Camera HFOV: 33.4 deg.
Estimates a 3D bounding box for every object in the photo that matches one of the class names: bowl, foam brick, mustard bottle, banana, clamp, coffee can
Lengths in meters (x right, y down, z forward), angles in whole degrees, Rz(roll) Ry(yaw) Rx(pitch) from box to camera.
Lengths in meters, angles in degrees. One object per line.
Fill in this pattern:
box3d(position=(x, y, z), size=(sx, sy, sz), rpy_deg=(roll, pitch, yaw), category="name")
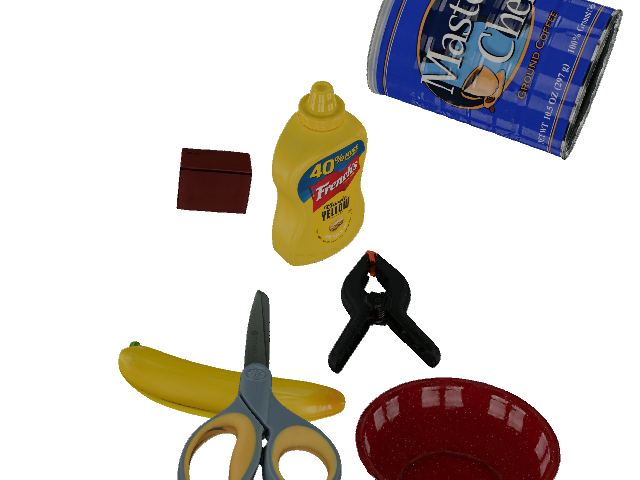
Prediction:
box3d(position=(0.108, 0.180, 0.858), size=(0.162, 0.055, 0.162), rpy_deg=(1, 31, -1), category="bowl")
box3d(position=(-0.116, -0.065, 1.167), size=(0.078, 0.051, 0.053), rpy_deg=(4, 29, -7), category="foam brick")
box3d(position=(0.000, -0.066, 0.980), size=(0.096, 0.192, 0.058), rpy_deg=(-29, 54, -25), category="mustard bottle")
box3d(position=(-0.082, 0.107, 0.809), size=(0.198, 0.037, 0.069), rpy_deg=(13, 27, 24), category="banana")
box3d(position=(0.074, 0.081, 1.194), size=(0.120, 0.171, 0.039), rpy_deg=(7, -43, 0), category="clamp")
box3d(position=(0.115, -0.125, 0.711), size=(0.140, 0.103, 0.102), rpy_deg=(22, 6, 15), category="coffee can")

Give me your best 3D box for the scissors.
box3d(position=(-0.021, 0.092, 0.625), size=(0.096, 0.016, 0.201), rpy_deg=(12, 32, 10), category="scissors")
